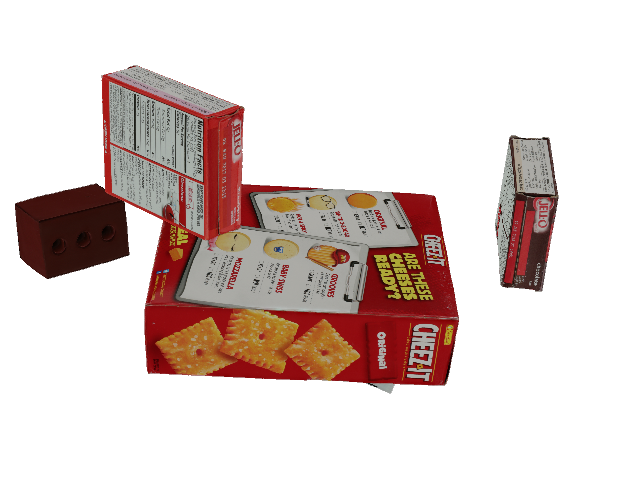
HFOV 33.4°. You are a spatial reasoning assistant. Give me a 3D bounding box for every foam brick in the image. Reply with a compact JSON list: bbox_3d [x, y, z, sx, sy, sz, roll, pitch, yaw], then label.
[{"bbox_3d":[-0.208,-0.009,0.892,0.078,0.053,0.051,-18,31,-32],"label":"foam brick"}]

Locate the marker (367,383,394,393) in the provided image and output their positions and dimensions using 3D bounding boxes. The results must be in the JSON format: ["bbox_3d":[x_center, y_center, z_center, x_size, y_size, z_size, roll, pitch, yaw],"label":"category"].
[{"bbox_3d":[0.020,0.127,1.104,0.121,0.020,0.020,22,2,6],"label":"marker"}]

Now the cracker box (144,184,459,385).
[{"bbox_3d":[-0.015,0.030,0.798,0.213,0.072,0.164,3,34,-3],"label":"cracker box"}]

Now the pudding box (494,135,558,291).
[{"bbox_3d":[0.172,-0.025,0.892,0.039,0.090,0.113,5,31,2],"label":"pudding box"}]

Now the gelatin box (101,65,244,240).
[{"bbox_3d":[-0.082,-0.049,0.592,0.089,0.073,0.030,24,34,33],"label":"gelatin box"}]
